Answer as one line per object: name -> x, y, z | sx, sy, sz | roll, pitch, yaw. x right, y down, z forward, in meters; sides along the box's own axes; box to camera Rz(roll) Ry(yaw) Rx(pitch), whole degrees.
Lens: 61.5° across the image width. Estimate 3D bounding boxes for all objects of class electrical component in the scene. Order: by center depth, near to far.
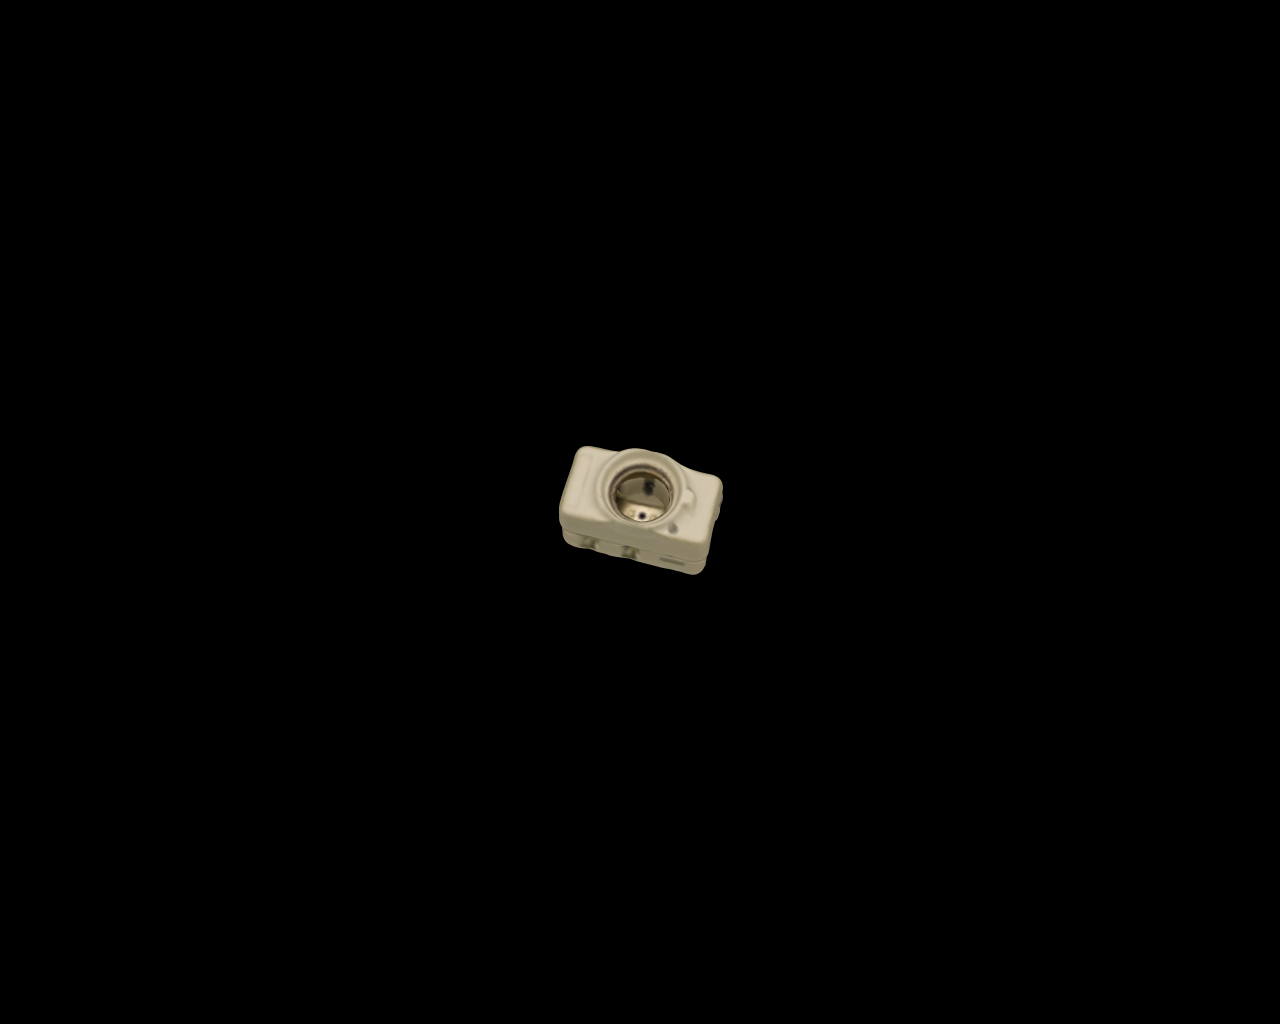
electrical component -> 0.001, -0.003, 0.650 | 0.089, 0.050, 0.055 | 14, -26, 7
